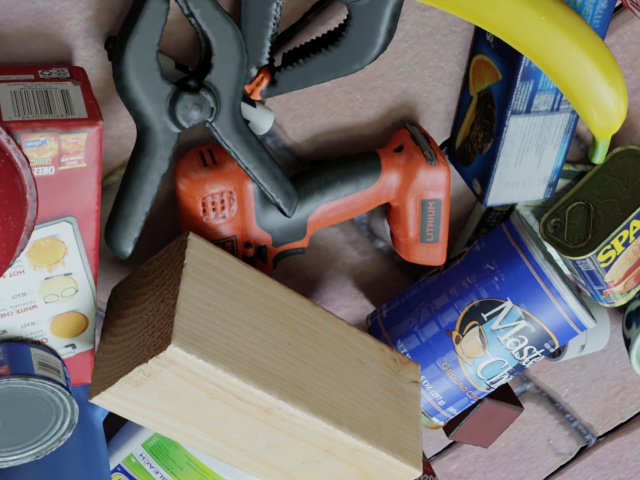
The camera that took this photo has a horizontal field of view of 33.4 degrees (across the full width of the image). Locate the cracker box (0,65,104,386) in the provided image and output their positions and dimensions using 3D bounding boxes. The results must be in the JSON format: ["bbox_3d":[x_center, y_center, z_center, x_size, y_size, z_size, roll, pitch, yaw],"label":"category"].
[{"bbox_3d":[-0.218,0.002,0.633,0.164,0.072,0.214,-6,133,-20],"label":"cracker box"}]

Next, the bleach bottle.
[{"bbox_3d":[-0.129,0.194,0.821,0.102,0.068,0.251,41,127,-3],"label":"bleach bottle"}]

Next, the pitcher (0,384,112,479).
[{"bbox_3d":[-0.202,0.214,0.712,0.144,0.243,0.149,9,132,-33],"label":"pitcher"}]

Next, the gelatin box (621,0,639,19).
[{"bbox_3d":[0.210,-0.169,0.679,0.030,0.073,0.089,-34,136,7],"label":"gelatin box"}]

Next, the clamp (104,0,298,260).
[{"bbox_3d":[-0.085,-0.071,0.614,0.120,0.039,0.171,-26,114,-22],"label":"clamp"}]

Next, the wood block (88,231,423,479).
[{"bbox_3d":[-0.036,0.093,0.702,0.205,0.091,0.090,32,132,-30],"label":"wood block"}]

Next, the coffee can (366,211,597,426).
[{"bbox_3d":[0.121,0.060,0.807,0.140,0.103,0.102,-36,136,12],"label":"coffee can"}]

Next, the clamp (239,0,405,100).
[{"bbox_3d":[0.027,-0.151,0.595,0.164,0.036,0.210,29,129,-9],"label":"clamp"}]

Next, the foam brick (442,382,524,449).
[{"bbox_3d":[0.125,0.129,0.910,0.052,0.078,0.051,20,120,-35],"label":"foam brick"}]

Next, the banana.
[{"bbox_3d":[0.115,-0.121,0.629,0.197,0.037,0.070,39,129,-8],"label":"banana"}]

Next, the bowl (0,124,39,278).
[{"bbox_3d":[-0.222,0.000,0.536,0.162,0.055,0.162,-11,134,-12],"label":"bowl"}]

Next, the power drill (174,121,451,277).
[{"bbox_3d":[-0.005,0.001,0.743,0.187,0.057,0.184,-15,135,-13],"label":"power drill"}]

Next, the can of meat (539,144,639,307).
[{"bbox_3d":[0.229,-0.008,0.820,0.102,0.057,0.083,-44,134,0],"label":"can of meat"}]

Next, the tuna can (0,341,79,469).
[{"bbox_3d":[-0.195,0.102,0.661,0.086,0.034,0.086,-13,136,-13],"label":"tuna can"}]

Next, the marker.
[{"bbox_3d":[-0.078,-0.094,0.648,0.120,0.020,0.020,24,117,-39],"label":"marker"}]

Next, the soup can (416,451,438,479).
[{"bbox_3d":[0.065,0.208,0.935,0.068,0.102,0.068,-13,134,-14],"label":"soup can"}]
